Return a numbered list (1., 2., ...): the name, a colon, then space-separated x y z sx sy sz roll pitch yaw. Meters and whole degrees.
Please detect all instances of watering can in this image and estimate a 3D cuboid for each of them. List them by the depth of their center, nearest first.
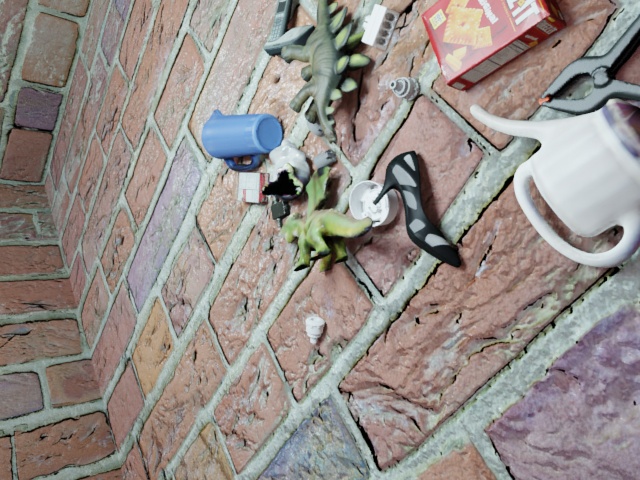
1. watering can: 0.387 -0.130 0.793 0.220 0.104 0.352 -43 65 40

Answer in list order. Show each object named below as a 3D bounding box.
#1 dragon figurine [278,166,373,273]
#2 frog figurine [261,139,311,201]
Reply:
1. dragon figurine: 0.004 -0.061 1.208 0.403 0.122 0.247 -38 55 53
2. frog figurine: -0.081 -0.183 1.354 0.163 0.122 0.134 -83 14 -52
